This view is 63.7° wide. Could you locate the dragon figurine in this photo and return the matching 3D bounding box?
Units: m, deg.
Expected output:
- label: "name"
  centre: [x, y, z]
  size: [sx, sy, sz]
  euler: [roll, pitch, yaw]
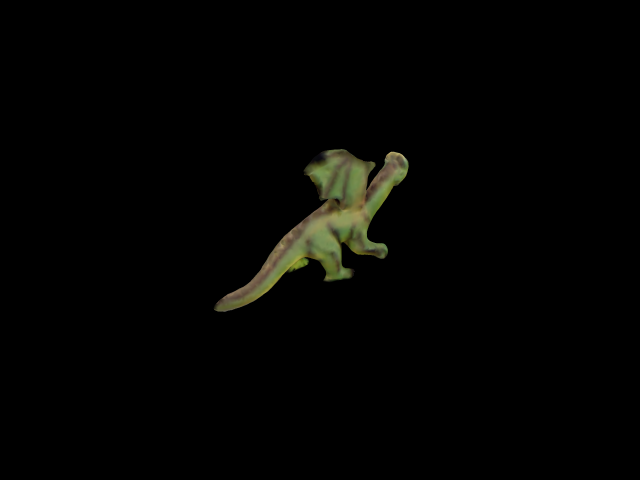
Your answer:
- label: "dragon figurine"
  centre: [0.003, -0.043, 0.850]
  size: [0.415, 0.237, 0.124]
  euler: [-25, 43, -31]
